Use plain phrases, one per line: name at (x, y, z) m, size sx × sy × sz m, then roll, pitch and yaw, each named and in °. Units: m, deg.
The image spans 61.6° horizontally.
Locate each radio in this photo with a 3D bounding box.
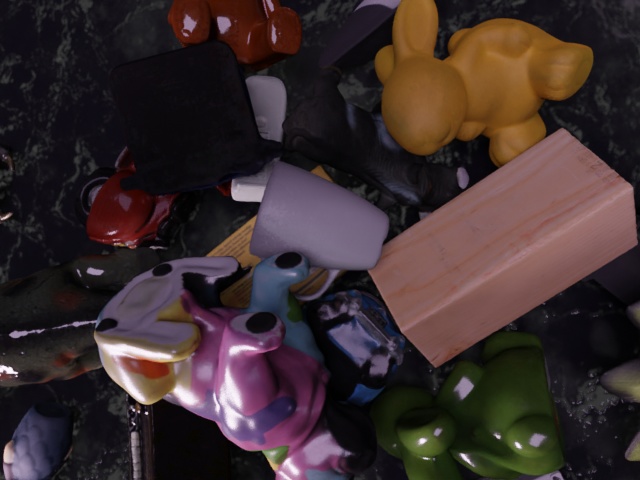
radio at (-0.136, 0.223, 0.508) m, size 0.073 × 0.131 × 0.229 m, roll -1°, pitch 89°, yaw -29°

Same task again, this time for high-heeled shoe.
high-heeled shoe at (0.071, -0.282, 0.516) m, size 0.249 × 0.086 × 0.145 m, roll -34°, pitch 81°, yaw 2°

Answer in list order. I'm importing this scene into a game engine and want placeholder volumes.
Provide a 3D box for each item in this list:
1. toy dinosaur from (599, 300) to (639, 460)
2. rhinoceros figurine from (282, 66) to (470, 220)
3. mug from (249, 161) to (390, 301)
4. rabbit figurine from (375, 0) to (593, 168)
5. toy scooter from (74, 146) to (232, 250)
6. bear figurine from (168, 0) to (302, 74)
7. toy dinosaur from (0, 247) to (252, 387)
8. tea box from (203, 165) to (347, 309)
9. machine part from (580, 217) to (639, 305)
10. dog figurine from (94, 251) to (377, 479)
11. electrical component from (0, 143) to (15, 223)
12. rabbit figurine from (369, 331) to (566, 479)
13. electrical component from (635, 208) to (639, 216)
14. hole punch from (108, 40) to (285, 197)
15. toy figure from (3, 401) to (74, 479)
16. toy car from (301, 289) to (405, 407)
toy dinosaur at (0.357, 0.144, 0.446) m, size 0.199 × 0.105 × 0.471 m, roll -23°, pitch 98°, yaw 4°
rhinoceros figurine at (0.057, -0.079, 0.489) m, size 0.190 × 0.112 × 0.073 m, roll 22°, pitch 123°, yaw -26°
mug at (-0.001, -0.001, 0.452) m, size 0.107 × 0.081 × 0.109 m, roll 15°, pitch 83°, yaw -1°
rabbit figurine at (0.116, -0.135, 0.455) m, size 0.173 × 0.122 × 0.162 m, roll -31°, pitch 75°, yaw -29°
toy scooter at (-0.154, -0.057, 0.549) m, size 0.135 × 0.075 × 0.184 m, roll 34°, pitch 90°, yaw 6°
bear figurine at (-0.080, -0.266, 0.516) m, size 0.120 × 0.132 × 0.195 m, roll 4°, pitch 95°, yaw -17°
toy dinosaur at (-0.271, 0.088, 0.483) m, size 0.405 × 0.192 × 0.131 m, roll -23°, pitch 94°, yaw 26°
tea box at (-0.033, 0.018, 0.531) m, size 0.169 × 0.068 × 0.098 m, roll -37°, pitch 84°, yaw 7°
machine part at (0.291, 0.029, 0.500) m, size 0.084 × 0.039 × 0.139 m, roll -43°, pitch 82°, yaw 1°
dog figurine at (-0.056, 0.128, 0.424) m, size 0.192 × 0.108 × 0.219 m, roll -4°, pitch 119°, yaw 11°
electrical component at (-0.377, -0.060, 0.597) m, size 0.078 × 0.045 × 0.102 m, roll 0°, pitch 86°, yaw 37°
rabbit figurine at (0.122, 0.170, 0.480) m, size 0.170 × 0.159 × 0.121 m, roll -13°, pitch 98°, yaw 23°
electrical component at (0.360, -0.043, 0.486) m, size 0.119 × 0.048 × 0.075 m, roll -43°, pitch 85°, yaw 7°
hole punch at (-0.112, -0.103, 0.482) m, size 0.142 × 0.092 × 0.115 m, roll -14°, pitch 98°, yaw -3°
toy figure at (-0.308, 0.253, 0.574) m, size 0.064 × 0.058 × 0.154 m, roll 19°, pitch 89°, yaw -14°
toy car at (0.019, 0.097, 0.502) m, size 0.109 × 0.103 × 0.161 m, roll 44°, pitch 131°, yaw 7°
